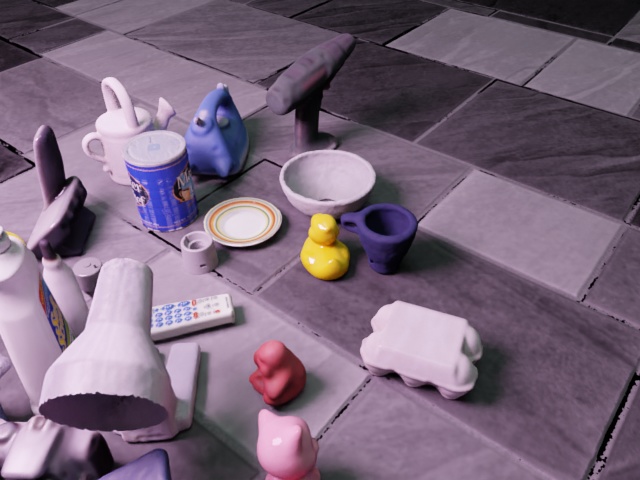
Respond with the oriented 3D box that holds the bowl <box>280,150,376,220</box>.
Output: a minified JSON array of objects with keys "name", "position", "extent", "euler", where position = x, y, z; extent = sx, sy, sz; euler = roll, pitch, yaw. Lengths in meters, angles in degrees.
[{"name":"bowl","position":[0.014,-0.086,1.002],"extent":[0.167,0.075,0.167],"euler":[0,41,0]}]

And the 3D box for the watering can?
[{"name":"watering can","position":[-0.351,-0.210,1.056],"extent":[0.100,0.194,0.173],"euler":[20,45,22]}]

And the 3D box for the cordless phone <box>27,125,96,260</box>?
[{"name":"cordless phone","position":[-0.432,-0.075,0.907],"extent":[0.094,0.185,0.147],"euler":[-6,41,-6]}]

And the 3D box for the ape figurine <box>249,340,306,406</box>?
[{"name":"ape figurine","position":[-0.055,0.157,0.708],"extent":[0.076,0.092,0.078],"euler":[1,41,2]}]

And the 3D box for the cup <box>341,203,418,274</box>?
[{"name":"cup","position":[0.088,0.003,0.884],"extent":[0.117,0.095,0.092],"euler":[10,42,12]}]

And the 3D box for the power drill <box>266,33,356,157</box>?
[{"name":"power drill","position":[-0.010,-0.270,1.113],"extent":[0.075,0.208,0.230],"euler":[27,48,28]}]

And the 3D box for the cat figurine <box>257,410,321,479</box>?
[{"name":"cat figurine","position":[-0.029,0.241,0.592],"extent":[0.067,0.118,0.127],"euler":[-8,41,-9]}]

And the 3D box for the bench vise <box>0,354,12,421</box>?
[{"name":"bench vise","position":[-0.445,0.172,0.596],"extent":[0.121,0.220,0.208],"euler":[13,43,16]}]

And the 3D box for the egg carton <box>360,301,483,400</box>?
[{"name":"egg carton","position":[0.132,0.141,0.743],"extent":[0.150,0.069,0.107],"euler":[14,43,15]}]

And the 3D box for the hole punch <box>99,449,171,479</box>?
[{"name":"hole punch","position":[-0.187,0.280,0.568],"extent":[0.101,0.091,0.108],"euler":[-11,42,-12]}]

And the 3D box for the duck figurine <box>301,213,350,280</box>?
[{"name":"duck figurine","position":[0.008,0.003,0.891],"extent":[0.077,0.086,0.104],"euler":[-10,42,-11]}]

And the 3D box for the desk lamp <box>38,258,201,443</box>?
[{"name":"desk lamp","position":[-0.210,0.139,0.637],"extent":[0.118,0.214,0.203],"euler":[-2,41,-2]}]

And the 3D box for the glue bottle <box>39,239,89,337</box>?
[{"name":"glue bottle","position":[-0.337,0.065,0.755],"extent":[0.037,0.173,0.078],"euler":[-24,46,-25]}]

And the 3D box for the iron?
[{"name":"iron","position":[-0.202,-0.231,1.119],"extent":[0.118,0.141,0.258],"euler":[3,41,4]}]

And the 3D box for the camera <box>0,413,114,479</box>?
[{"name":"camera","position":[-0.308,0.256,0.589],"extent":[0.143,0.101,0.137],"euler":[2,41,2]}]
